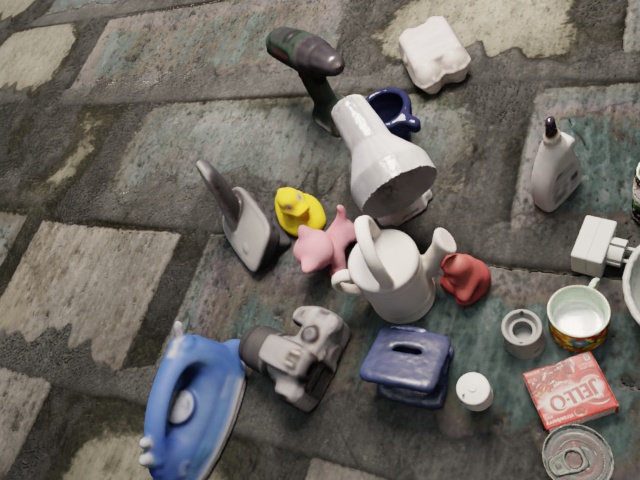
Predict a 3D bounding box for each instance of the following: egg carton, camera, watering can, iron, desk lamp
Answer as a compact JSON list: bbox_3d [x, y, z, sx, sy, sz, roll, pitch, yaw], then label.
[{"bbox_3d":[0.204,-0.339,1.043,0.107,0.070,0.150,-24,54,10],"label":"egg carton"},{"bbox_3d":[-0.048,0.157,0.840,0.136,0.101,0.143,18,70,32],"label":"camera"},{"bbox_3d":[0.097,0.031,0.790,0.173,0.195,0.100,-36,53,1],"label":"watering can"},{"bbox_3d":[-0.204,0.250,0.831,0.118,0.142,0.258,0,61,25],"label":"iron"},{"bbox_3d":[0.093,-0.107,0.863,0.118,0.214,0.203,-30,53,6],"label":"desk lamp"}]

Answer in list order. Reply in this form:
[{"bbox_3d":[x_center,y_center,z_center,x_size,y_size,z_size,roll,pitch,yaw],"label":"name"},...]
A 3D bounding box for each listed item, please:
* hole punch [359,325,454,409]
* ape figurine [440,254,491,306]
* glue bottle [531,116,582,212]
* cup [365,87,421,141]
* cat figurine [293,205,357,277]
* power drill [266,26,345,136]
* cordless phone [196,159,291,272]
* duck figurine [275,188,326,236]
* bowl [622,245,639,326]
[{"bbox_3d":[0.116,0.162,0.767,0.108,0.091,0.101,4,63,27],"label":"hole punch"},{"bbox_3d":[0.197,0.047,0.798,0.076,0.092,0.078,-8,58,21],"label":"ape figurine"},{"bbox_3d":[0.321,-0.111,0.785,0.078,0.174,0.037,-44,53,-5],"label":"glue bottle"},{"bbox_3d":[0.131,-0.192,0.973,0.117,0.095,0.092,31,77,35],"label":"cup"},{"bbox_3d":[0.008,0.003,0.896,0.067,0.118,0.128,28,75,35],"label":"cat figurine"},{"bbox_3d":[-0.001,-0.287,1.020,0.075,0.209,0.228,-44,53,-5],"label":"power drill"},{"bbox_3d":[-0.140,-0.043,0.951,0.094,0.186,0.147,-42,53,-3],"label":"cordless phone"},{"bbox_3d":[-0.046,-0.059,0.979,0.077,0.086,0.104,-47,53,-7],"label":"duck figurine"},{"bbox_3d":[0.449,0.070,0.678,0.167,0.075,0.167,-12,57,19],"label":"bowl"}]
